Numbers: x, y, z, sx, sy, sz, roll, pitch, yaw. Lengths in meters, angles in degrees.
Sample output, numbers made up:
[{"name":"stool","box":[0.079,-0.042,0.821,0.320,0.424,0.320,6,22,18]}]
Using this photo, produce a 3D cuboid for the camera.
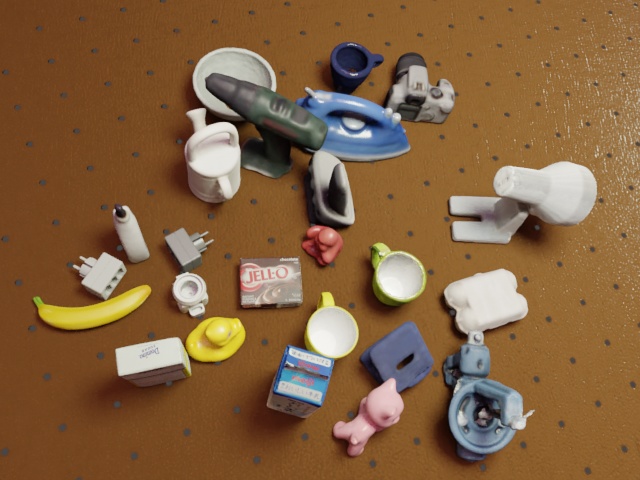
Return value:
[{"name":"camera","box":[0.215,-0.337,1.234,0.143,0.101,0.137,6,67,-7]}]

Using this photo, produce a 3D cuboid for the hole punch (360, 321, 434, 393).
[{"name":"hole punch","box":[0.142,0.210,1.007,0.109,0.091,0.101,-33,77,-20]}]

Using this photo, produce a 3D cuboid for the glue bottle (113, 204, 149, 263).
[{"name":"glue bottle","box":[-0.329,-0.022,0.978,0.037,0.173,0.078,-22,73,-17]}]

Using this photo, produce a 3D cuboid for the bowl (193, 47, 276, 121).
[{"name":"bowl","box":[-0.174,-0.305,1.172,0.167,0.074,0.167,3,68,-8]}]

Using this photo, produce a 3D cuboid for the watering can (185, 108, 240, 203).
[{"name":"watering can","box":[-0.200,-0.158,1.043,0.172,0.194,0.101,44,68,9]}]

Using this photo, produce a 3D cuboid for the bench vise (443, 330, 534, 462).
[{"name":"bench vise","box":[0.262,0.251,0.940,0.122,0.219,0.207,-13,71,-14]}]

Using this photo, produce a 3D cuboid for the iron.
[{"name":"iron","box":[0.074,-0.241,1.150,0.258,0.141,0.118,9,67,-6]}]

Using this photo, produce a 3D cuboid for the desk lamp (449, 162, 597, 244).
[{"name":"desk lamp","box":[0.380,-0.071,1.093,0.203,0.213,0.118,1,68,-9]}]

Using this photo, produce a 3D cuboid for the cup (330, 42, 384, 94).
[{"name":"cup","box":[0.073,-0.360,1.224,0.118,0.095,0.091,-12,70,-14]}]

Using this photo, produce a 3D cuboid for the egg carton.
[{"name":"egg carton","box":[0.313,0.116,1.085,0.150,0.069,0.107,-16,72,-15]}]

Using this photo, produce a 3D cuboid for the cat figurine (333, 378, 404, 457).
[{"name":"cat figurine","box":[0.089,0.294,0.950,0.128,0.117,0.067,-41,79,-21]}]

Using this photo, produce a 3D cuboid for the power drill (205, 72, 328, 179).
[{"name":"power drill","box":[-0.104,-0.206,1.070,0.229,0.208,0.076,18,66,-1]}]

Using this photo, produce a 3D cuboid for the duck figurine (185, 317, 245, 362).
[{"name":"duck figurine","box":[-0.178,0.163,0.976,0.105,0.086,0.077,-19,72,-16]}]

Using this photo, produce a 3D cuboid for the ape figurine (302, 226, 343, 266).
[{"name":"ape figurine","box":[0.010,0.004,1.068,0.076,0.092,0.078,-5,69,-11]}]

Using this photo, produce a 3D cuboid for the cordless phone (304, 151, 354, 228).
[{"name":"cordless phone","box":[0.028,-0.115,1.068,0.094,0.185,0.147,-8,70,-12]}]
